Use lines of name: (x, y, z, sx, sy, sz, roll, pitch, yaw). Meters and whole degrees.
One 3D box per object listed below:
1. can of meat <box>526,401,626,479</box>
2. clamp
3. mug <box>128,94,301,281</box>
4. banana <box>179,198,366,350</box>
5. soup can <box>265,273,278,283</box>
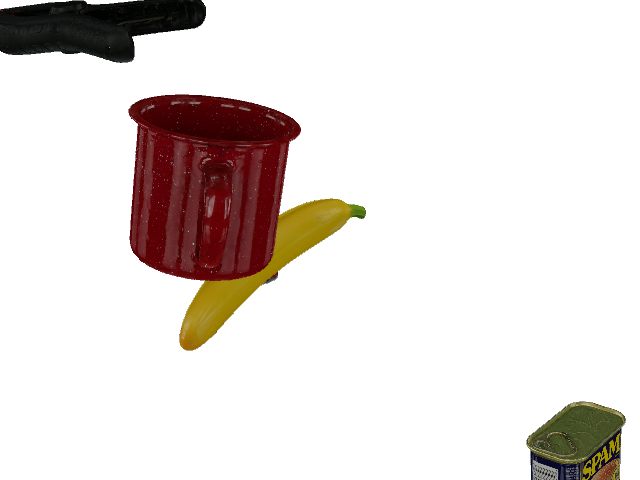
can of meat: (0.231, 0.206, 0.961, 0.058, 0.084, 0.101, 14, 27, 40)
clamp: (-0.173, -0.162, 0.798, 0.172, 0.039, 0.120, 11, 23, 29)
mug: (-0.060, -0.025, 0.578, 0.093, 0.081, 0.117, 3, 21, -13)
banana: (-0.046, 0.022, 0.893, 0.198, 0.037, 0.069, -36, -40, -2)
soup can: (-0.080, -0.010, 1.149, 0.068, 0.102, 0.068, 1, 18, 0)
